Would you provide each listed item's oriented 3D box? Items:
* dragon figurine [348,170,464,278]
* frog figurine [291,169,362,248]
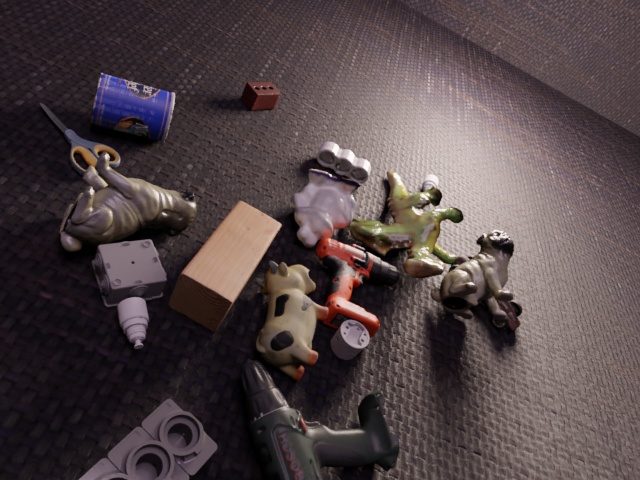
[{"bbox_3d":[0.171,-0.046,1.160,0.243,0.119,0.418,-4,36,-28],"label":"dragon figurine"},{"bbox_3d":[0.003,-0.054,1.074,0.136,0.122,0.161,23,76,-24],"label":"frog figurine"}]
